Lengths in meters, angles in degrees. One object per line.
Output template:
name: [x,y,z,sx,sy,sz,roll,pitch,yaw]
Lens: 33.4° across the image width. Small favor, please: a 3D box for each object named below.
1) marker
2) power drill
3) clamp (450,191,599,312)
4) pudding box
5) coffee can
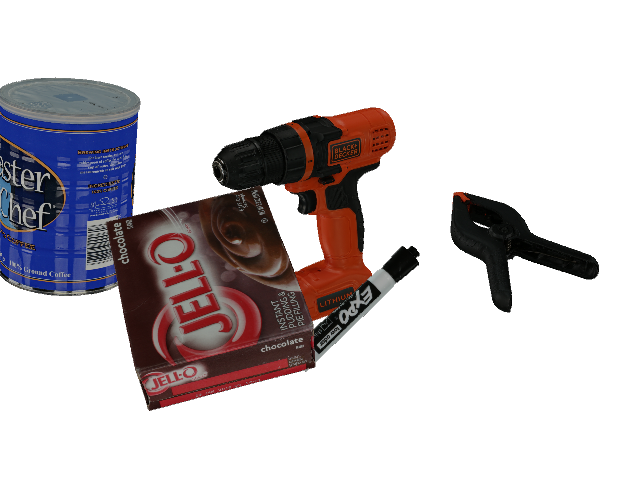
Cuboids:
marker: [0.027,0.048,0.780,0.121,0.020,0.020,-43,8,-8]
power drill: [-0.012,-0.020,0.966,0.184,0.188,0.057,-17,32,-30]
clamp: [0.196,0.003,1.081,0.120,0.039,0.171,-8,41,-20]
pudding box: [-0.060,0.028,0.565,0.090,0.039,0.113,-13,44,-10]
coffee can: [-0.192,-0.043,0.809,0.103,0.140,0.103,6,22,-3]
